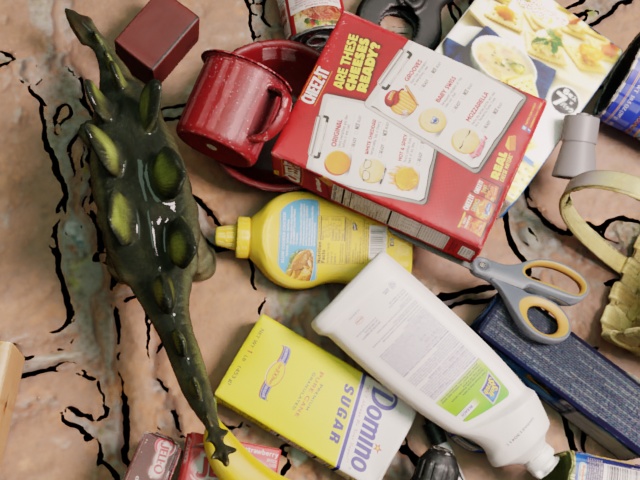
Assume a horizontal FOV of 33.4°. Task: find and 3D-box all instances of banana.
[{"bbox_3d":[-0.034,0.220,0.969,0.197,0.037,0.069,36,66,-16],"label":"banana"}]

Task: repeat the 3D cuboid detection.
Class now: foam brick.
[{"bbox_3d":[-0.166,-0.204,1.091,0.051,0.053,0.078,36,72,4],"label":"foam brick"}]

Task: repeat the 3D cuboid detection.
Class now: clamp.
[{"bbox_3d":[0.105,-0.256,1.144,0.164,0.036,0.210,16,75,-3],"label":"clamp"}]

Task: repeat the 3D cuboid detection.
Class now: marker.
[{"bbox_3d":[0.128,0.226,1.023,0.020,0.020,0.121,-20,78,-12],"label":"marker"}]

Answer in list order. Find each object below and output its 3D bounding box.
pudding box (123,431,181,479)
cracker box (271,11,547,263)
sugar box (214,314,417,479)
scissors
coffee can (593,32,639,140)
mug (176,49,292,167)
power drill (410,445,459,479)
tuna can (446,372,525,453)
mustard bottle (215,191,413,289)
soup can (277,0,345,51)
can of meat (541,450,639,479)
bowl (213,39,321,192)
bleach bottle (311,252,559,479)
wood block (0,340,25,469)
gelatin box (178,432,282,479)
[{"bbox_3d":[-0.160,0.231,0.952,0.039,0.090,0.113,23,73,1],"label":"pudding box"},{"bbox_3d":[0.083,-0.096,1.014,0.214,0.072,0.164,25,75,5],"label":"cracker box"},{"bbox_3d":[-0.004,0.155,1.014,0.176,0.048,0.093,29,73,3],"label":"sugar box"},{"bbox_3d":[0.160,0.045,1.015,0.201,0.016,0.096,10,60,-8],"label":"scissors"},{"bbox_3d":[0.372,-0.141,1.109,0.140,0.103,0.102,28,73,1],"label":"coffee can"},{"bbox_3d":[-0.075,-0.118,0.993,0.117,0.093,0.081,13,76,38],"label":"mug"},{"bbox_3d":[0.153,0.297,0.974,0.187,0.057,0.184,16,89,0],"label":"power drill"},{"bbox_3d":[0.159,0.163,1.036,0.086,0.034,0.086,2,74,-6],"label":"tuna can"},{"bbox_3d":[-0.007,0.001,1.049,0.191,0.058,0.096,3,85,-6],"label":"mustard bottle"},{"bbox_3d":[-0.010,-0.251,1.114,0.068,0.068,0.102,-9,75,-9],"label":"soup can"},{"bbox_3d":[0.258,0.232,0.995,0.084,0.102,0.057,13,73,-1],"label":"can of meat"},{"bbox_3d":[-0.043,-0.118,1.079,0.162,0.055,0.162,2,75,-6],"label":"bowl"},{"bbox_3d":[0.115,0.129,0.989,0.251,0.068,0.102,44,93,3],"label":"bleach bottle"},{"bbox_3d":[-0.332,0.191,0.943,0.090,0.091,0.206,10,73,-5],"label":"wood block"},{"bbox_3d":[-0.086,0.222,0.985,0.089,0.030,0.073,16,72,-17],"label":"gelatin box"}]
